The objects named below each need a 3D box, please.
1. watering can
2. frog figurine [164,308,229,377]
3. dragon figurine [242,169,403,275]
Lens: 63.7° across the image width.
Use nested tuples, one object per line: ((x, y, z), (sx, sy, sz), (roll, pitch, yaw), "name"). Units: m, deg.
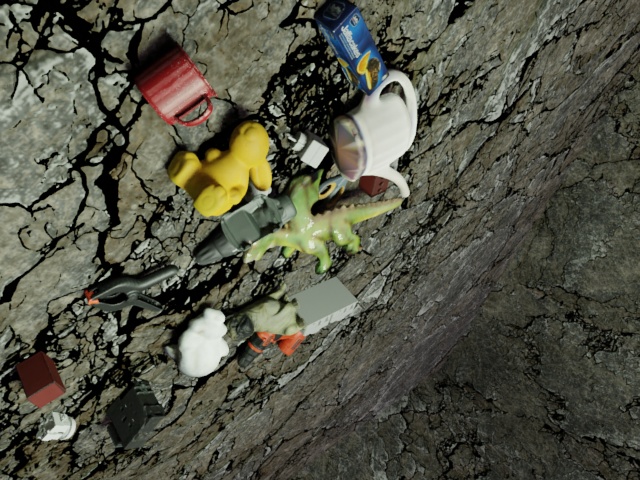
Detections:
((0.130, -0.197, 1.134), (0.227, 0.105, 0.339), (-30, 134, -25), "watering can")
((-0.265, 0.238, 1.198), (0.158, 0.125, 0.136), (-41, 133, 18), "frog figurine")
((0.004, -0.059, 1.171), (0.412, 0.124, 0.237), (-34, 140, -10), "dragon figurine")
